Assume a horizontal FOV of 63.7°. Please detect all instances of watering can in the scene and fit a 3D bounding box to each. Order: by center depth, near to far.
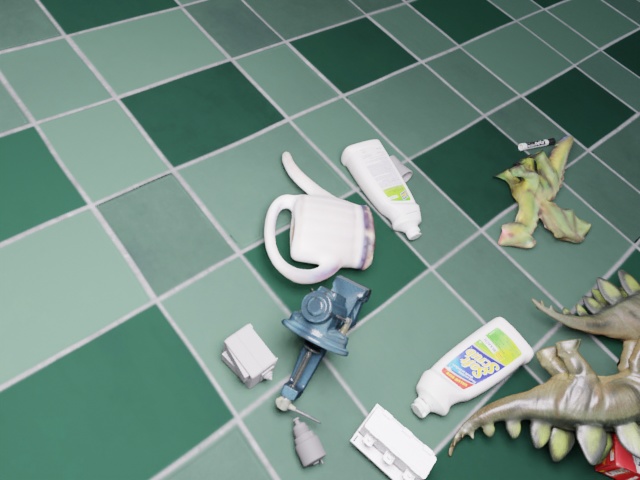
[{"bbox_3d":[0.003,-0.053,1.057,0.224,0.101,0.356,9,49,-8],"label":"watering can"}]

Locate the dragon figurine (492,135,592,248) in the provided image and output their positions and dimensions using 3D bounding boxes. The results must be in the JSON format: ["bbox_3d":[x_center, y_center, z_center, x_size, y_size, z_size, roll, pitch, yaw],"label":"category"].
[{"bbox_3d":[0.562,-0.102,1.250,0.414,0.120,0.244,-27,83,-26],"label":"dragon figurine"}]
